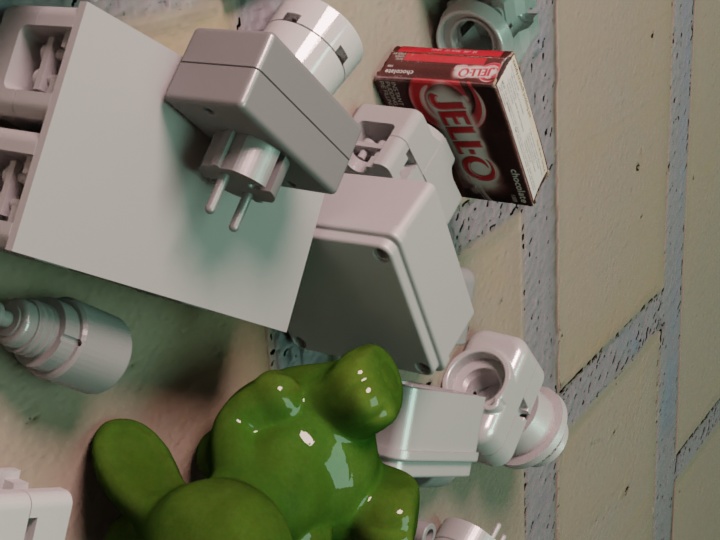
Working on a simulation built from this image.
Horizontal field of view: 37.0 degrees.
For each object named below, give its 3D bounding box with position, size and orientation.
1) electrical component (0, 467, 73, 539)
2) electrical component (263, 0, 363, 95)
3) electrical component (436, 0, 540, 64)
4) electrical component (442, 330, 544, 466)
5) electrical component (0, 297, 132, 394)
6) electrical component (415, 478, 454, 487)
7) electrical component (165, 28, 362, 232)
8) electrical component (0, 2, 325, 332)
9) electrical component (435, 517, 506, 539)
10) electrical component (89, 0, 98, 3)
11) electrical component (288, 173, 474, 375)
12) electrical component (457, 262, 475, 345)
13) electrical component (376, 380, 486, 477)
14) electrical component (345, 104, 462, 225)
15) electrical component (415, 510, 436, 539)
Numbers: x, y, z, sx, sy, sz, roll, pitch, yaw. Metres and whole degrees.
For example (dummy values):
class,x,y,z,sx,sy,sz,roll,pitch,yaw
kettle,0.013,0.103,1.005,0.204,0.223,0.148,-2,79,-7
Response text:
class,x,y,z,sx,sy,sz,roll,pitch,yaw
electrical component,-0.174,0.137,0.478,0.056,0.050,0.089,14,88,-56
electrical component,-0.034,-0.117,0.602,0.047,0.055,0.055,-57,141,-22
electrical component,0.089,-0.171,0.758,0.057,0.058,0.078,-50,137,-39
electrical component,0.102,0.100,0.859,0.095,0.054,0.059,-63,143,-21
electrical component,-0.142,0.032,0.501,0.078,0.040,0.040,33,73,-53
electrical component,0.058,0.145,0.821,0.078,0.040,0.040,17,86,-56
electrical component,-0.049,-0.055,0.492,0.083,0.047,0.075,40,67,-52
electrical component,-0.099,-0.042,0.523,0.186,0.060,0.105,23,81,-55
electrical component,0.104,0.249,0.907,0.073,0.052,0.138,-55,139,-30
electrical component,-0.122,-0.154,0.464,0.138,0.052,0.073,-49,136,-36
electrical component,0.000,0.000,0.635,0.056,0.109,0.108,-55,139,-35
electrical component,0.036,0.019,0.741,0.095,0.054,0.059,2,98,-55
electrical component,0.027,0.105,0.732,0.113,0.078,0.057,16,84,-56
electrical component,0.026,-0.062,0.705,0.055,0.050,0.089,-59,141,-25
electrical component,0.023,0.179,0.762,0.048,0.062,0.048,-21,116,-51
